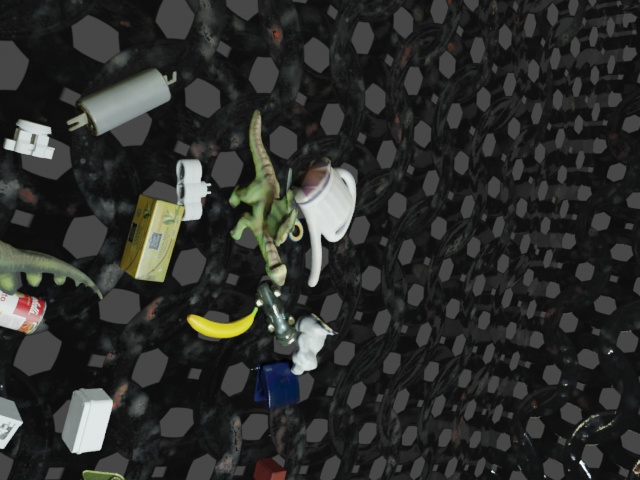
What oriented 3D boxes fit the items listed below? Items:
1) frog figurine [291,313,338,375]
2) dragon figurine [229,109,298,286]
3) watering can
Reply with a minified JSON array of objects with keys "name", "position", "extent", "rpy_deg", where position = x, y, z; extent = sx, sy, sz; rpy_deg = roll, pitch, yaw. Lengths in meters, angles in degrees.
[{"name":"frog figurine","position":[-0.039,0.290,1.433],"extent":[0.123,0.136,0.160],"rpy_deg":[39,84,6]},{"name":"dragon figurine","position":[-0.112,-0.093,1.204],"extent":[0.123,0.244,0.405],"rpy_deg":[-8,107,-34]},{"name":"watering can","position":[0.004,-0.069,1.376],"extent":[0.220,0.104,0.355],"rpy_deg":[50,52,-38]}]
